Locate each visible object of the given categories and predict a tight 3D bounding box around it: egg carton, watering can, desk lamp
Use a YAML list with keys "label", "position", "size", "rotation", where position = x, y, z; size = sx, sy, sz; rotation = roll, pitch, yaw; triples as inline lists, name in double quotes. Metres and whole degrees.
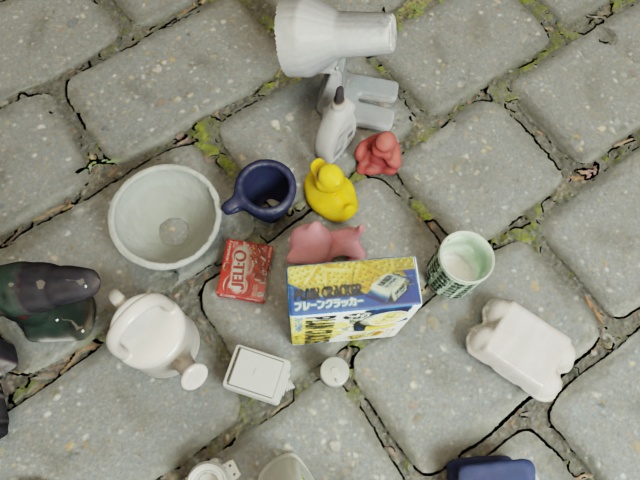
- label: "egg carton"
  position: [0.291, 0.157, 0.833]
  size: [0.150, 0.069, 0.107]
  rotation: [33, 73, 9]
- label: "watering can"
  position: [-0.217, 0.125, 0.756]
  size: [0.172, 0.194, 0.101]
  rotation: [20, 71, 5]
- label: "desk lamp"
  position: [0.034, -0.282, 0.898]
  size: [0.203, 0.213, 0.118]
  rotation: [9, 71, 1]

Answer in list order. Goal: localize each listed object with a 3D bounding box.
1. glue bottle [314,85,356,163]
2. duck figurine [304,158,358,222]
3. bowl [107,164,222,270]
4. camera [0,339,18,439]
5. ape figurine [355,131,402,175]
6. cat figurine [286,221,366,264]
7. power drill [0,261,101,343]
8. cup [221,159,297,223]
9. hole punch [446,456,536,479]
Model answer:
- label: "glue bottle"
  position: [0.027, -0.185, 0.885]
  size: [0.037, 0.173, 0.078]
  rotation: [39, 74, 11]
- label: "duck figurine"
  position: [0.019, -0.083, 0.896]
  size: [0.077, 0.086, 0.104]
  rotation: [-35, 76, -13]
- label: "bowl"
  position: [-0.229, -0.026, 0.871]
  size: [0.167, 0.075, 0.167]
  rotation: [1, 71, -2]
- label: "camera"
  position: [-0.484, 0.211, 0.763]
  size: [0.143, 0.101, 0.136]
  rotation: [-21, 73, -9]
- label: "ape figurine"
  position: [0.099, -0.144, 0.917]
  size: [0.077, 0.092, 0.076]
  rotation: [40, 74, 11]
- label: "cat figurine"
  position: [0.008, 0.003, 0.848]
  size: [0.128, 0.118, 0.067]
  rotation: [-14, 72, -7]
- label: "power drill"
  position: [-0.377, 0.081, 0.756]
  size: [0.229, 0.208, 0.075]
  rotation: [-3, 71, -3]
- label: "cup"
  position: [-0.092, -0.058, 0.877]
  size: [0.118, 0.095, 0.091]
  rotation: [-29, 74, -11]
- label: "hole punch"
  position: [0.231, 0.339, 0.755]
  size: [0.108, 0.091, 0.101]
  rotation: [-4, 71, -4]
